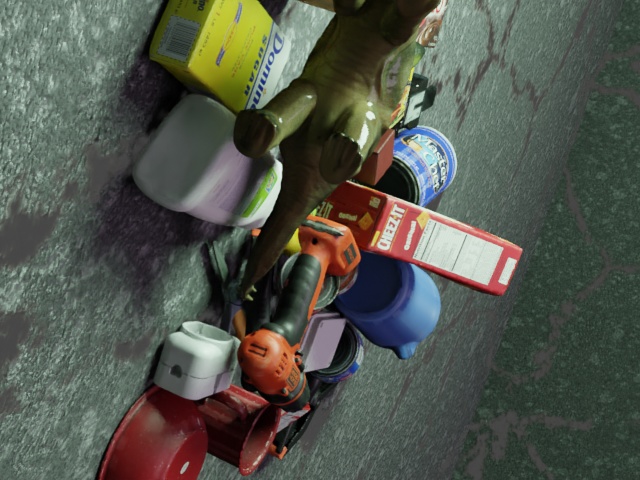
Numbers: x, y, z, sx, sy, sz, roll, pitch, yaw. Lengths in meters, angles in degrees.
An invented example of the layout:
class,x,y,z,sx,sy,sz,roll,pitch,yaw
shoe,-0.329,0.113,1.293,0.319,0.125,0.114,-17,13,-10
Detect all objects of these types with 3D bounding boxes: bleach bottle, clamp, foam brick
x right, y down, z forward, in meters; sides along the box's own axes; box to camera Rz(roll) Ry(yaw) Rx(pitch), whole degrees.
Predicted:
class,x,y,z,sx,sy,sz,roll,pitch,yaw
bleach bottle,-0.086,-0.052,1.003,0.102,0.068,0.250,-56,164,-3
clamp,-0.014,0.225,1.531,0.209,0.036,0.164,-59,159,-23
foam brick,0.044,-0.109,1.270,0.053,0.078,0.051,-51,153,-41
clamp,-0.065,0.075,1.149,0.120,0.039,0.171,-90,-179,-58

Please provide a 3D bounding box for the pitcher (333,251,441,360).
class,x,y,z,sx,sy,sz,roll,pitch,yaw
pitcher,0.085,0.066,1.488,0.145,0.149,0.242,-55,163,-3

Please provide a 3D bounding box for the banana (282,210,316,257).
class,x,y,z,sx,sy,sz,roll,pitch,yaw
banana,-0.027,-0.002,1.211,0.197,0.070,0.037,57,43,-75

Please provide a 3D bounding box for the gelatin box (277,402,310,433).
class,x,y,z,sx,sy,sz,roll,pitch,yaw
gelatin box,-0.062,0.224,1.351,0.089,0.030,0.073,-35,162,7

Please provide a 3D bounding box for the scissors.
class,x,y,z,sx,sy,sz,roll,pitch,yaw
scissors,-0.089,0.044,1.170,0.096,0.016,0.202,-54,157,-40

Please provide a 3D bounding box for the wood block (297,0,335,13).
class,x,y,z,sx,sy,sz,roll,pitch,yaw
wood block,-0.006,-0.274,0.940,0.090,0.091,0.206,-69,161,1

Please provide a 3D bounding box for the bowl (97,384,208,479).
class,x,y,z,sx,sy,sz,roll,pitch,yaw
bowl,-0.163,0.227,1.105,0.162,0.055,0.162,-54,156,-38

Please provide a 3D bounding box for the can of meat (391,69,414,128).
class,x,y,z,sx,sy,sz,roll,pitch,yaw
can of meat,0.074,-0.183,1.306,0.102,0.057,0.084,-45,152,-50

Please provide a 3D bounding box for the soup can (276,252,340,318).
class,x,y,z,sx,sy,sz,roll,pitch,yaw
soup can,-0.022,0.056,1.234,0.068,0.068,0.102,-62,-176,-18

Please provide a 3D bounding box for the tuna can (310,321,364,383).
class,x,y,z,sx,sy,sz,roll,pitch,yaw
tuna can,0.016,0.150,1.457,0.086,0.086,0.033,-64,158,-13

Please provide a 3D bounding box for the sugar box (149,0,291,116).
class,x,y,z,sx,sy,sz,roll,pitch,yaw
sugar box,-0.081,-0.165,0.923,0.093,0.048,0.176,-67,160,-4

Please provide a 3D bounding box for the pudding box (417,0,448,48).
class,x,y,z,sx,sy,sz,roll,pitch,yaw
pudding box,0.125,-0.292,1.353,0.113,0.039,0.090,-21,130,-65

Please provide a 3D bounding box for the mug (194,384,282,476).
class,x,y,z,sx,sy,sz,roll,pitch,yaw
mug,-0.102,0.201,1.199,0.093,0.082,0.117,-59,159,-26

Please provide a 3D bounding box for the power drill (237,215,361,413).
class,x,y,z,sx,sy,sz,roll,pitch,yaw
power drill,-0.017,0.081,1.112,0.184,0.057,0.187,67,42,-66

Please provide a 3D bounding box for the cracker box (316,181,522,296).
class,x,y,z,sx,sy,sz,roll,pitch,yaw
cracker box,0.106,-0.007,1.274,0.213,0.164,0.072,19,94,-32

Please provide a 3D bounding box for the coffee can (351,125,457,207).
class,x,y,z,sx,sy,sz,roll,pitch,yaw
coffee can,0.114,-0.088,1.442,0.140,0.103,0.103,-37,144,-56
